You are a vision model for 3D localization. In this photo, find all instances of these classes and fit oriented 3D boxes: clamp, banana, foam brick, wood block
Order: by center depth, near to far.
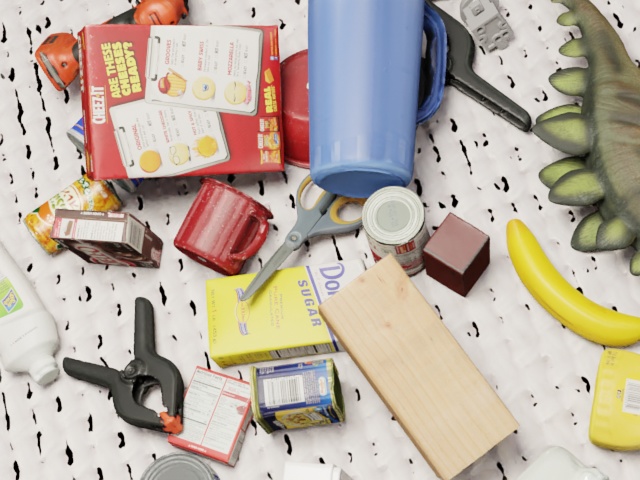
[{"bbox_3d":[0.093,0.127,1.056,0.090,0.091,0.206,-36,82,-5],"label":"wood block"},{"bbox_3d":[0.261,0.054,1.113,0.198,0.037,0.069,36,63,20],"label":"banana"},{"bbox_3d":[0.145,0.017,1.126,0.053,0.078,0.051,33,77,18],"label":"foam brick"},{"bbox_3d":[-0.207,0.150,1.149,0.120,0.039,0.172,-37,50,3],"label":"clamp"},{"bbox_3d":[0.130,-0.187,1.232,0.164,0.036,0.210,-20,66,1],"label":"clamp"}]

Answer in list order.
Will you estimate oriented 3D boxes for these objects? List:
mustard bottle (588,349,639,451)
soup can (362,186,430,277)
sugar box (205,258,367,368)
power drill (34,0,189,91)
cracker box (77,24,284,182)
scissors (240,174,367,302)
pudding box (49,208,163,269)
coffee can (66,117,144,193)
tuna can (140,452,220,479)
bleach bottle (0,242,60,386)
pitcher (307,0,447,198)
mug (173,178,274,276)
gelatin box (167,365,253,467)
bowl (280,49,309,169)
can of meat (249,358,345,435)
[{"bbox_3d":[0.363,0.168,1.033,0.192,0.058,0.096,9,71,14],"label":"mustard bottle"},{"bbox_3d":[0.083,-0.007,1.133,0.068,0.102,0.068,-4,68,9],"label":"soup can"},{"bbox_3d":[-0.032,0.078,1.151,0.176,0.048,0.093,-10,66,8],"label":"sugar box"},{"bbox_3d":[-0.245,-0.261,1.293,0.188,0.057,0.184,-27,22,12],"label":"power drill"},{"bbox_3d":[-0.151,-0.151,1.169,0.213,0.072,0.164,-4,95,-20],"label":"cracker box"},{"bbox_3d":[-0.008,0.001,1.165,0.096,0.016,0.201,17,55,7],"label":"scissors"},{"bbox_3d":[-0.235,0.000,1.185,0.090,0.113,0.039,3,73,12],"label":"pudding box"},{"bbox_3d":[-0.209,-0.140,1.241,0.103,0.103,0.140,37,79,21],"label":"coffee can"},{"bbox_3d":[-0.144,0.265,1.103,0.086,0.033,0.086,-4,68,9],"label":"tuna can"},{"bbox_3d":[-0.380,0.067,1.214,0.102,0.068,0.251,-39,69,-5],"label":"bleach bottle"},{"bbox_3d":[0.056,-0.172,1.147,0.149,0.145,0.243,-1,74,12],"label":"pitcher"},{"bbox_3d":[-0.101,-0.009,1.171,0.117,0.093,0.081,17,76,43],"label":"mug"},{"bbox_3d":[-0.111,0.186,1.132,0.073,0.030,0.089,15,71,17],"label":"gelatin box"},{"bbox_3d":[-0.004,-0.166,1.240,0.162,0.055,0.162,-4,67,9],"label":"bowl"},{"bbox_3d":[-0.021,0.159,1.087,0.084,0.102,0.057,-8,68,5],"label":"can of meat"}]
